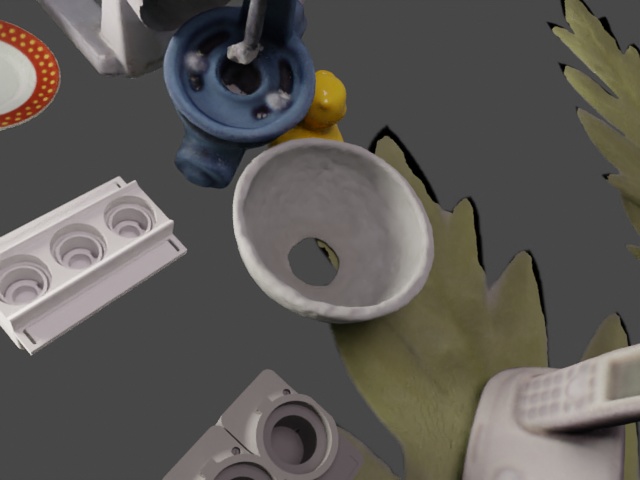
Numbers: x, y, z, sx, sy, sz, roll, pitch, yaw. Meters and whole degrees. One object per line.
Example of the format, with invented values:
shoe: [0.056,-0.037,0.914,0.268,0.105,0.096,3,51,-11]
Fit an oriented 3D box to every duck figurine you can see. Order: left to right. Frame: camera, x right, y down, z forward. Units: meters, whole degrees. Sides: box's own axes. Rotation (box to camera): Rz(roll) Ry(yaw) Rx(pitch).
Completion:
duck figurine: [-0.005,-0.111,0.530,0.077,0.086,0.104,16,56,-11]

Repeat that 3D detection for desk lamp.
desk lamp: [-0.152,-0.237,0.472,0.203,0.213,0.118,46,55,10]

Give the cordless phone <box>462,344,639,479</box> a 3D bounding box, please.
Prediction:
cordless phone: [0.181,0.140,0.387,0.094,0.185,0.148,26,54,-4]

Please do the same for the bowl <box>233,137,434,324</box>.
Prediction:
bowl: [0.004,0.002,0.472,0.168,0.074,0.167,10,57,-15]

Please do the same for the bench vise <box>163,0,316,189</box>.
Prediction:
bench vise: [-0.058,-0.175,0.467,0.122,0.219,0.207,9,57,-16]
